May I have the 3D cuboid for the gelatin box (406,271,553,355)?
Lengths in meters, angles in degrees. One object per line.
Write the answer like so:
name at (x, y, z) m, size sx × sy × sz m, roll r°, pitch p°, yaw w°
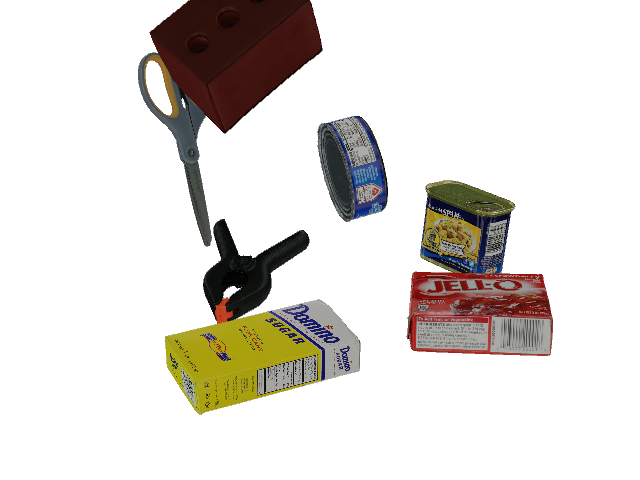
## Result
gelatin box at (0.102, 0.045, 0.688) m, size 0.089 × 0.030 × 0.073 m, roll 2°, pitch 19°, yaw 7°

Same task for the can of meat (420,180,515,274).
can of meat at (0.161, -0.011, 1.185) m, size 0.057 × 0.084 × 0.102 m, roll -14°, pitch 28°, yaw -40°

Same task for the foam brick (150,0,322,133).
foam brick at (-0.046, -0.112, 0.600) m, size 0.053 × 0.078 × 0.051 m, roll 44°, pitch -10°, yaw 22°

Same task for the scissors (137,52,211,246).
scissors at (-0.124, -0.104, 1.103) m, size 0.096 × 0.202 × 0.016 m, roll -32°, pitch 14°, yaw -32°

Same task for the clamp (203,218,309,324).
clamp at (-0.080, 0.034, 1.257) m, size 0.120 × 0.039 × 0.171 m, roll -2°, pitch 40°, yaw 10°

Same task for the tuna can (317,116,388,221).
tuna can at (0.027, -0.061, 0.901) m, size 0.033 × 0.086 × 0.086 m, roll -16°, pitch 3°, yaw -11°

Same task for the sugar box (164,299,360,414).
sugar box at (-0.058, 0.113, 1.071) m, size 0.176 × 0.048 × 0.093 m, roll -15°, pitch 32°, yaw -22°
